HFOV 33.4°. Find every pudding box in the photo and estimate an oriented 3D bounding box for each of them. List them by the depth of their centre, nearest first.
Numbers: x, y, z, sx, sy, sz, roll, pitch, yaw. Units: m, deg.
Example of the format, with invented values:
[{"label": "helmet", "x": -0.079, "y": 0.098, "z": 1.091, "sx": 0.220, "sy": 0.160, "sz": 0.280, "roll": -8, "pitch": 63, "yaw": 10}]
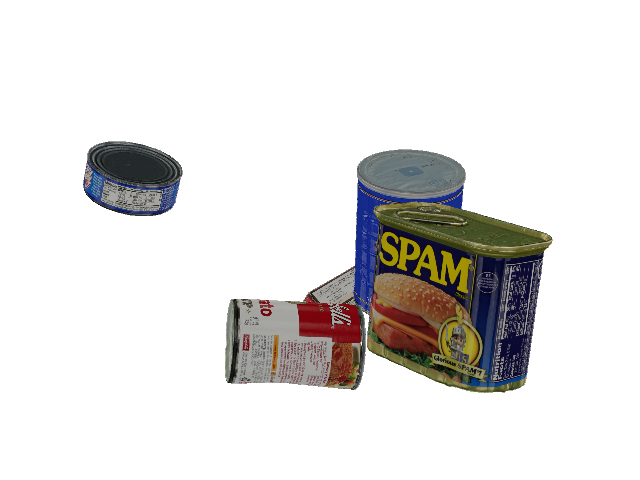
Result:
[{"label": "pudding box", "x": 0.008, "y": 0.085, "z": 1.246, "sx": 0.039, "sy": 0.090, "sz": 0.113, "roll": 39, "pitch": 33, "yaw": 14}]

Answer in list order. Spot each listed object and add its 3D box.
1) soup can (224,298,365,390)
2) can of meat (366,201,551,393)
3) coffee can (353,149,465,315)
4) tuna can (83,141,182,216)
[{"label": "soup can", "x": -0.021, "y": 0.082, "z": 0.839, "sx": 0.102, "sy": 0.068, "sz": 0.068, "roll": 4, "pitch": -1, "yaw": -10}, {"label": "can of meat", "x": 0.073, "y": 0.030, "z": 0.595, "sx": 0.057, "sy": 0.084, "sz": 0.102, "roll": -7, "pitch": 18, "yaw": -40}, {"label": "coffee can", "x": 0.085, "y": -0.005, "z": 1.038, "sx": 0.103, "sy": 0.140, "sz": 0.103, "roll": 1, "pitch": 27, "yaw": -1}, {"label": "tuna can", "x": -0.169, "y": -0.056, "z": 0.962, "sx": 0.086, "sy": 0.034, "sz": 0.086, "roll": 13, "pitch": 26, "yaw": -7}]
